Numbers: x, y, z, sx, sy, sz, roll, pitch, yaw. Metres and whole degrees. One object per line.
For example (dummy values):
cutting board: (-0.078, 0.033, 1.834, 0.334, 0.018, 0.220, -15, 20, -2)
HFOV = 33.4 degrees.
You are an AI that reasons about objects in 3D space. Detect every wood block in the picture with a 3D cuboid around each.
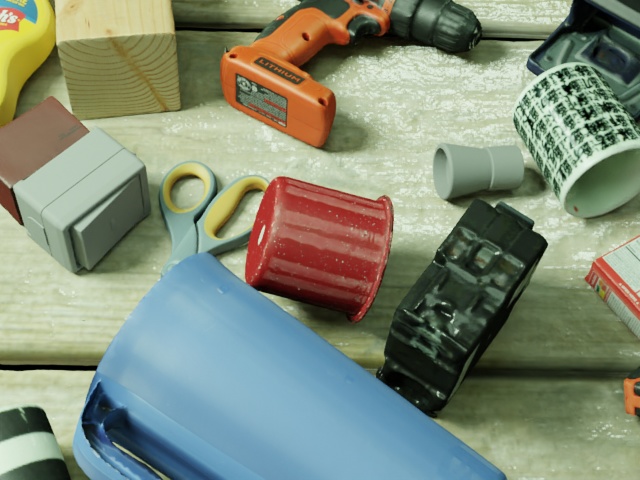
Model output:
wood block: (-0.171, -0.211, 0.885, 0.090, 0.091, 0.206, -6, 56, -8)

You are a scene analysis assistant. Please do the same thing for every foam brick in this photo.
foam brick: (-0.213, -0.059, 0.804, 0.078, 0.051, 0.053, -38, 67, -25)

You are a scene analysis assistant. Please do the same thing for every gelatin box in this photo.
gelatin box: (0.254, 0.030, 0.787, 0.089, 0.030, 0.073, -26, 60, -20)

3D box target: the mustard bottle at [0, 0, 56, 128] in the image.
mustard bottle: (-0.268, -0.163, 0.866, 0.096, 0.058, 0.191, 13, 56, 9)

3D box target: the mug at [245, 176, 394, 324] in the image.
mug: (-0.005, 0.001, 0.751, 0.081, 0.093, 0.117, 15, 11, -12)

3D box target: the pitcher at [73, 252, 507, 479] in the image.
pitcher: (-0.018, 0.128, 0.644, 0.243, 0.145, 0.149, 32, 80, 14)

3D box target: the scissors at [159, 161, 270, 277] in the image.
scissors: (-0.116, 0.010, 0.785, 0.096, 0.016, 0.201, 35, 61, 20)

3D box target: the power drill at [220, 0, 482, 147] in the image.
power drill: (0.020, -0.162, 0.887, 0.184, 0.057, 0.187, 26, 56, 17)

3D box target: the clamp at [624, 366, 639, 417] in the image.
clamp: (0.309, 0.080, 0.736, 0.210, 0.036, 0.164, -10, 26, 3)
